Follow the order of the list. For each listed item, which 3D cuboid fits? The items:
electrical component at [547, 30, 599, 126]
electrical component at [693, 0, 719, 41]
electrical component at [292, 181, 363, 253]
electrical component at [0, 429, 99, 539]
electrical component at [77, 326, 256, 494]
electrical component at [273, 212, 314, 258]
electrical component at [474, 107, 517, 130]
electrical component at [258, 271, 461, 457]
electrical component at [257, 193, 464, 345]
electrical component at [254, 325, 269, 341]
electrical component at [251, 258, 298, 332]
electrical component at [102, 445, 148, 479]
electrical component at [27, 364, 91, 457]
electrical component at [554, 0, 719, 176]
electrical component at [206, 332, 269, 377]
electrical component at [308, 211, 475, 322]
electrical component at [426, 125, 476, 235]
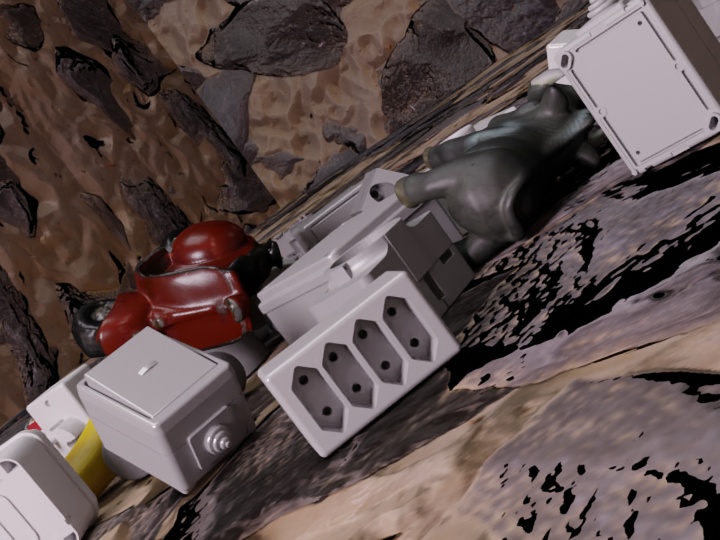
[{"bbox_3d":[0.190,-0.149,0.826,0.077,0.065,0.047,2,26,27],"label":"electrical component"},{"bbox_3d":[0.266,-0.213,0.860,0.105,0.060,0.186,-38,7,-14],"label":"electrical component"},{"bbox_3d":[-0.006,-0.041,1.020,0.096,0.061,0.061,-38,7,-13],"label":"electrical component"},{"bbox_3d":[-0.239,0.167,0.706,0.113,0.078,0.057,-35,10,8],"label":"electrical component"},{"bbox_3d":[-0.111,0.080,0.631,0.096,0.061,0.062,17,45,40],"label":"electrical component"},{"bbox_3d":[-0.054,-0.022,1.122,0.081,0.063,0.042,-42,8,-36],"label":"electrical component"},{"bbox_3d":[0.101,-0.092,0.909,0.076,0.047,0.083,-37,7,-11],"label":"electrical component"},{"bbox_3d":[-0.004,0.043,0.529,0.083,0.047,0.076,-37,6,-9],"label":"electrical component"},{"bbox_3d":[0.000,0.000,0.750,0.109,0.056,0.109,-41,9,-37],"label":"electrical component"},{"bbox_3d":[-0.126,0.054,1.002,0.059,0.053,0.095,-38,8,-19],"label":"electrical component"},{"bbox_3d":[-0.062,0.021,0.904,0.078,0.058,0.057,-33,5,-11],"label":"electrical component"},{"bbox_3d":[-0.156,0.120,0.772,0.040,0.040,0.078,-34,7,13],"label":"electrical component"},{"bbox_3d":[-0.222,0.131,0.839,0.047,0.083,0.075,-32,8,28],"label":"electrical component"},{"bbox_3d":[0.156,-0.112,0.582,0.062,0.096,0.061,-30,9,42],"label":"electrical component"},{"bbox_3d":[-0.136,0.075,0.886,0.108,0.060,0.108,-35,7,5],"label":"electrical component"},{"bbox_3d":[0.017,0.008,0.616,0.050,0.055,0.089,-30,9,39],"label":"electrical component"},{"bbox_3d":[0.085,-0.075,0.819,0.108,0.060,0.108,-35,7,5],"label":"electrical component"}]
